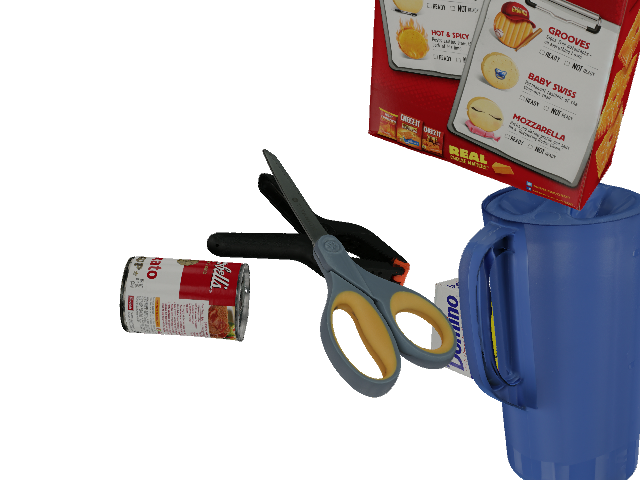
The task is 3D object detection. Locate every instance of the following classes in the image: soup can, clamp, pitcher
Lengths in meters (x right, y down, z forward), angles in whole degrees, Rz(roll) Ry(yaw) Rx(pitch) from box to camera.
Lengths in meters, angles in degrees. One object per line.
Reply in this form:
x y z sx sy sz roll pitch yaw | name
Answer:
-0.115 0.050 0.922 0.102 0.068 0.068 4 0 4 | soup can
-0.010 0.005 1.146 0.210 0.036 0.164 26 36 13 | clamp
0.194 0.079 0.865 0.149 0.243 0.145 -1 17 12 | pitcher

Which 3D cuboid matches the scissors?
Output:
0.025 0.014 0.685 0.096 0.202 0.016 4 -44 -22 | scissors

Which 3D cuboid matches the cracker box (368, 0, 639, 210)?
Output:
0.120 -0.142 0.683 0.164 0.214 0.072 23 47 22 | cracker box

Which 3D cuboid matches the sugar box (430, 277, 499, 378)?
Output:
0.191 0.106 1.098 0.048 0.093 0.177 -12 20 -42 | sugar box
